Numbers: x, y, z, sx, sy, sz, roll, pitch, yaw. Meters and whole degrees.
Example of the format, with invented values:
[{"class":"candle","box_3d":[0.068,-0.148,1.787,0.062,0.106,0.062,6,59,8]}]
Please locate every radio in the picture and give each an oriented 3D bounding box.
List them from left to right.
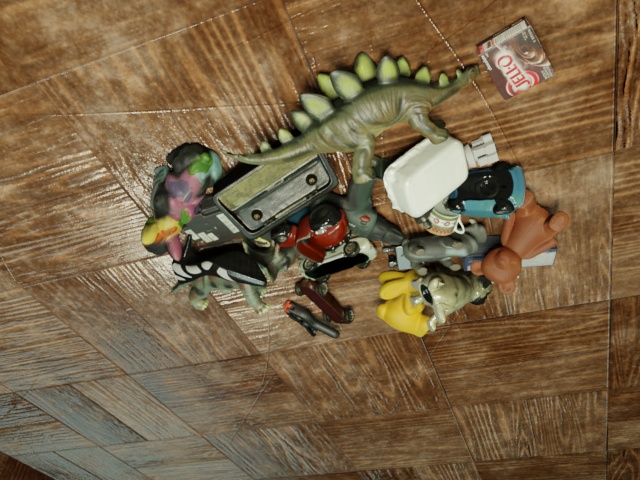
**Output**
[{"class":"radio","box_3d":[-0.086,-0.109,1.060,0.230,0.073,0.131,-32,119,8]}]

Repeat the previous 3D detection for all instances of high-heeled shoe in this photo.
[{"class":"high-heeled shoe","box_3d":[-0.232,0.085,1.201,0.249,0.086,0.145,29,124,21]}]

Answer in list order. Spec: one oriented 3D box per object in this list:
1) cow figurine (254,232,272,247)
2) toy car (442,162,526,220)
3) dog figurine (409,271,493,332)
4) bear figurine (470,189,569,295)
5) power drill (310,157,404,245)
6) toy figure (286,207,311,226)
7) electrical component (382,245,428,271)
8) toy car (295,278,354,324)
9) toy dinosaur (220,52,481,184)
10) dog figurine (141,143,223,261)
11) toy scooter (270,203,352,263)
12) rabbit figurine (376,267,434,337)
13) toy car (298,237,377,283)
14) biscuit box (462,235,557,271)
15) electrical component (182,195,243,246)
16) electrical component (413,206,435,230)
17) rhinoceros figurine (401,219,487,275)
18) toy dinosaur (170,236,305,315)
[{"class":"cow figurine","box_3d":[-0.154,-0.061,1.160,0.068,0.098,0.167,-16,134,29]},{"class":"toy car","box_3d":[0.337,-0.085,1.095,0.162,0.109,0.102,-6,154,23]},{"class":"dog figurine","box_3d":[0.316,0.104,1.226,0.191,0.121,0.172,-25,161,-13]},{"class":"bear figurine","box_3d":[0.412,0.010,1.130,0.196,0.120,0.132,-49,159,0]},{"class":"power drill","box_3d":[0.108,-0.086,1.135,0.232,0.086,0.207,17,143,-9]},{"class":"toy figure","box_3d":[-0.032,-0.032,1.211,0.064,0.058,0.154,-8,141,21]},{"class":"electrical component","box_3d":[0.206,0.040,1.282,0.102,0.045,0.078,-13,106,14]},{"class":"toy car","box_3d":[0.016,0.161,1.416,0.089,0.053,0.202,-10,138,37]},{"class":"toy dinosaur","box_3d":[0.061,-0.209,0.948,0.471,0.105,0.198,-27,111,5]},{"class":"dog figurine","box_3d":[-0.284,-0.069,1.075,0.108,0.219,0.191,33,131,-32]},{"class":"toy scooter","box_3d":[-0.002,-0.003,1.138,0.184,0.075,0.135,-18,133,33]},{"class":"rabbit figurine","box_3d":[0.222,0.132,1.348,0.162,0.122,0.173,23,120,-7]},{"class":"toy car","box_3d":[0.041,0.049,1.294,0.202,0.056,0.073,-21,138,26]},{"class":"biscuit box","box_3d":[0.428,0.025,1.231,0.203,0.063,0.059,-4,137,10]},{"class":"electrical component","box_3d":[-0.245,-0.045,1.205,0.134,0.058,0.114,-14,139,19]},{"class":"electrical component","box_3d":[0.215,-0.069,1.127,0.021,0.094,0.063,-7,144,-26]},{"class":"rhinoceros figurine","box_3d":[0.278,0.012,1.189,0.190,0.112,0.073,-14,119,0]},{"class":"toy dinosaur","box_3d":[-0.235,0.076,1.308,0.405,0.131,0.191,-4,120,18]}]
